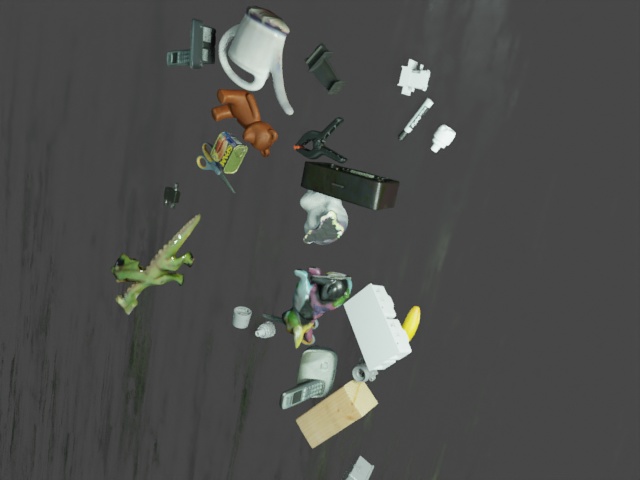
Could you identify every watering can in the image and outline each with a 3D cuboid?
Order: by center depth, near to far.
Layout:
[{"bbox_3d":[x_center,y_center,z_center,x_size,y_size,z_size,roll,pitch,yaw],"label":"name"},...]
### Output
[{"bbox_3d":[-0.154,-0.513,1.440,0.352,0.104,0.221,40,114,25],"label":"watering can"}]

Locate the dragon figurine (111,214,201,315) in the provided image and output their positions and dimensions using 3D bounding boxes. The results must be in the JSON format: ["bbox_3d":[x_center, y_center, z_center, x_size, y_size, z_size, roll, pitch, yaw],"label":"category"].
[{"bbox_3d":[-0.556,0.078,1.688,0.124,0.244,0.403,42,118,28],"label":"dragon figurine"}]

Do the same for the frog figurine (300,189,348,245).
[{"bbox_3d":[0.004,-0.070,1.394,0.163,0.122,0.134,-107,36,-50],"label":"frog figurine"}]
